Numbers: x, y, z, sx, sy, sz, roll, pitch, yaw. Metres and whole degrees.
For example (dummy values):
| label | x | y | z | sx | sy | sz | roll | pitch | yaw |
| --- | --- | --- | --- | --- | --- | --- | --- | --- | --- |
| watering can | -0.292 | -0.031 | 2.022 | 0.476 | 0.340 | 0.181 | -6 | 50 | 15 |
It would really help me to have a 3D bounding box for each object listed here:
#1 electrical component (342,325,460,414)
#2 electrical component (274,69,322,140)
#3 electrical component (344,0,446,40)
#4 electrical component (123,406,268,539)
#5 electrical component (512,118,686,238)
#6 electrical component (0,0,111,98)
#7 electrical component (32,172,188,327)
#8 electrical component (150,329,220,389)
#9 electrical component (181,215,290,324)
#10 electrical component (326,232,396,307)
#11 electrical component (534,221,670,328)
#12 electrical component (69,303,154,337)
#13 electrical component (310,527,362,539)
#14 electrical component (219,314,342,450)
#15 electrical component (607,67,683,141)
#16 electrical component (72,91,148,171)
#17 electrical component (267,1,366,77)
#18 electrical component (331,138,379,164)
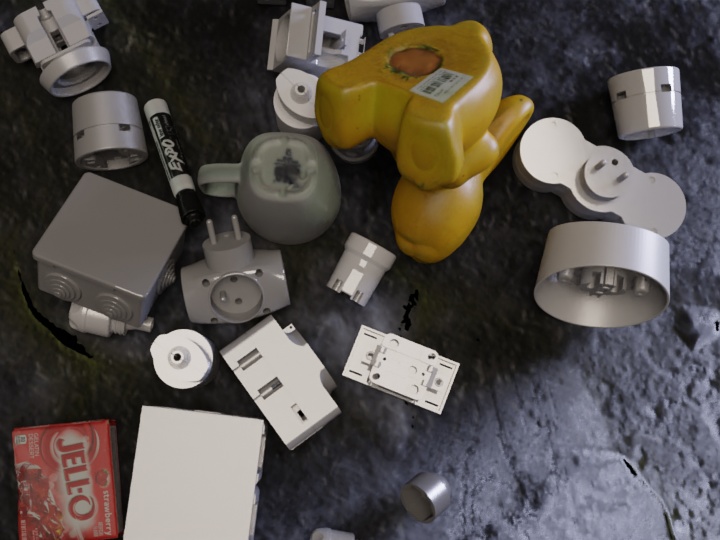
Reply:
| label | x | y | z | sx | sy | sz | roll | pitch | yaw |
| --- | --- | --- | --- | --- | --- | --- | --- | --- | --- |
| electrical component | 0.031 | 0.074 | 0.808 | 0.081 | 0.064 | 0.042 | 21 | 81 | 2 |
| electrical component | -0.044 | -0.126 | 0.821 | 0.043 | 0.081 | 0.043 | 0 | 83 | -2 |
| electrical component | 0.030 | -0.208 | 0.852 | 0.077 | 0.043 | 0.079 | -11 | 84 | -3 |
| electrical component | -0.122 | 0.179 | 0.792 | 0.089 | 0.061 | 0.150 | 7 | 83 | -1 |
| electrical component | 0.186 | -0.070 | 0.825 | 0.138 | 0.073 | 0.052 | 29 | 83 | 2 |
| electrical component | -0.229 | -0.172 | 0.834 | 0.078 | 0.058 | 0.057 | -28 | 82 | -5 |
| electrical component | -0.184 | -0.014 | 0.804 | 0.100 | 0.048 | 0.099 | 21 | 52 | 1 |
| electrical component | -0.130 | 0.066 | 0.795 | 0.043 | 0.081 | 0.043 | 0 | 83 | -2 |
| electrical component | -0.097 | -0.004 | 0.814 | 0.077 | 0.044 | 0.079 | -10 | 115 | -3 |
| electrical component | 0.000 | 0.000 | 0.829 | 0.040 | 0.040 | 0.046 | 29 | 89 | 2 |
| electrical component | 0.183 | 0.003 | 0.807 | 0.099 | 0.099 | 0.064 | 10 | 77 | -1 |
| electrical component | -0.189 | 0.035 | 0.821 | 0.061 | 0.035 | 0.035 | 14 | 83 | -2 |
| electrical component | -0.008 | 0.214 | 0.805 | 0.061 | 0.035 | 0.035 | 10 | 83 | -3 |
| electrical component | -0.056 | 0.082 | 0.810 | 0.056 | 0.050 | 0.089 | -36 | 84 | -7 |
| electrical component | 0.225 | -0.130 | 0.844 | 0.055 | 0.055 | 0.047 | -7 | 87 | -3 |
| electrical component | -0.194 | -0.107 | 0.829 | 0.055 | 0.055 | 0.047 | -9 | 80 | -3 |
| electrical component | -0.033 | -0.174 | 0.835 | 0.064 | 0.081 | 0.042 | 10 | 83 | -23 |
| electrical component | -0.004 | -0.106 | 0.837 | 0.040 | 0.046 | 0.040 | 0 | 84 | 0 |
